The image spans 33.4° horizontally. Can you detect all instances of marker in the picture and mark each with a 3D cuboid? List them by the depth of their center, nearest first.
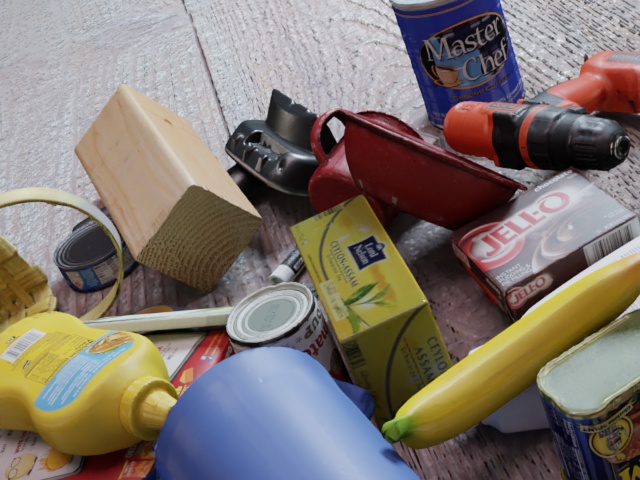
[{"bbox_3d":[-0.006,0.001,0.968,0.020,0.020,0.121,4,41,38],"label":"marker"}]

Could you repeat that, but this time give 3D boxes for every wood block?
[{"bbox_3d":[-0.148,-0.053,1.015,0.090,0.090,0.206,-52,41,12],"label":"wood block"}]

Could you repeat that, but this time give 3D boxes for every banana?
[{"bbox_3d":[0.118,0.074,0.643,0.197,0.037,0.070,-33,-5,-14],"label":"banana"}]

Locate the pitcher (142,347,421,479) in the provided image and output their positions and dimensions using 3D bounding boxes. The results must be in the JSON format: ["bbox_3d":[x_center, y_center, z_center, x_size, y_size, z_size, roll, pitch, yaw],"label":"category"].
[{"bbox_3d":[0.000,0.176,0.598,0.149,0.144,0.243,-57,37,4],"label":"pitcher"}]

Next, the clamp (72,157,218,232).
[{"bbox_3d":[-0.188,-0.049,1.146,0.172,0.039,0.120,-12,44,21],"label":"clamp"}]

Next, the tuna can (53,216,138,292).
[{"bbox_3d":[-0.223,0.014,1.076,0.086,0.033,0.086,-17,32,11],"label":"tuna can"}]

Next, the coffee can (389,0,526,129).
[{"bbox_3d":[0.136,-0.194,1.052,0.103,0.140,0.103,-17,32,11],"label":"coffee can"}]

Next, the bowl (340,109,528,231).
[{"bbox_3d":[0.081,-0.050,0.855,0.162,0.161,0.055,34,103,54],"label":"bowl"}]

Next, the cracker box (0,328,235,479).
[{"bbox_3d":[-0.170,0.150,0.801,0.214,0.072,0.164,-8,33,25],"label":"cracker box"}]

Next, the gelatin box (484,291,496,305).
[{"bbox_3d":[0.167,0.009,0.832,0.089,0.030,0.073,-17,34,12],"label":"gelatin box"}]

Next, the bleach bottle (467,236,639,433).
[{"bbox_3d":[0.191,0.056,0.715,0.251,0.068,0.103,-27,32,-1],"label":"bleach bottle"}]

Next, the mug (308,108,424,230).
[{"bbox_3d":[0.035,-0.064,0.952,0.093,0.117,0.081,-13,33,51],"label":"mug"}]

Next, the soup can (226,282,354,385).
[{"bbox_3d":[-0.019,0.089,0.762,0.068,0.102,0.068,-17,31,10],"label":"soup can"}]

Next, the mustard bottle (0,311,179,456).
[{"bbox_3d":[-0.160,0.102,0.737,0.192,0.058,0.096,7,40,43],"label":"mustard bottle"}]

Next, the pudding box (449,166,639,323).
[{"bbox_3d":[0.164,0.002,0.779,0.113,0.039,0.090,-27,34,-6],"label":"pudding box"}]

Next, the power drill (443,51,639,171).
[{"bbox_3d":[0.225,-0.108,0.895,0.187,0.057,0.185,-22,24,-31],"label":"power drill"}]

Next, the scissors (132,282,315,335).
[{"bbox_3d":[-0.097,0.062,0.938,0.201,0.016,0.096,-27,31,-6],"label":"scissors"}]

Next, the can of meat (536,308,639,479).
[{"bbox_3d":[0.184,0.098,0.633,0.102,0.084,0.057,-31,32,-12],"label":"can of meat"}]
